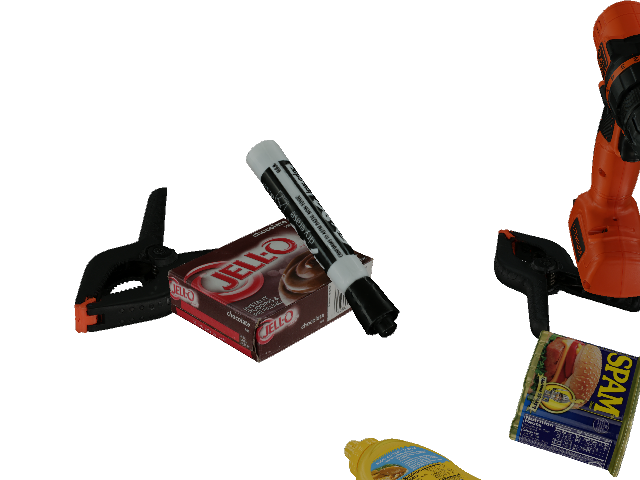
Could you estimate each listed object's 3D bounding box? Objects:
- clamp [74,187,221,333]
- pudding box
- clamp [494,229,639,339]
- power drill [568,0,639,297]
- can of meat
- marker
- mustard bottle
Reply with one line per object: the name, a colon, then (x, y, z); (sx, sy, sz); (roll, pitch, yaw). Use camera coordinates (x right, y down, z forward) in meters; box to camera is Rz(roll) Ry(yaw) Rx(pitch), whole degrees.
clamp: (-0.149, 0.018, 0.957); (0.165, 0.036, 0.209); (27, 39, 31)
pudding box: (-0.033, 0.031, 0.731); (0.090, 0.039, 0.113); (26, 36, 37)
clamp: (0.237, 0.037, 1.067); (0.120, 0.039, 0.171); (-6, 33, -14)
power drill: (0.220, -0.053, 0.756); (0.057, 0.188, 0.184); (3, 37, 5)
can of meat: (0.199, 0.122, 0.824); (0.084, 0.057, 0.102); (15, 40, 16)
marker: (0.001, -0.001, 0.525); (0.020, 0.121, 0.020); (-28, -27, -16)
mustard bottle: (0.089, 0.228, 0.971); (0.096, 0.058, 0.192); (-15, 25, -36)
